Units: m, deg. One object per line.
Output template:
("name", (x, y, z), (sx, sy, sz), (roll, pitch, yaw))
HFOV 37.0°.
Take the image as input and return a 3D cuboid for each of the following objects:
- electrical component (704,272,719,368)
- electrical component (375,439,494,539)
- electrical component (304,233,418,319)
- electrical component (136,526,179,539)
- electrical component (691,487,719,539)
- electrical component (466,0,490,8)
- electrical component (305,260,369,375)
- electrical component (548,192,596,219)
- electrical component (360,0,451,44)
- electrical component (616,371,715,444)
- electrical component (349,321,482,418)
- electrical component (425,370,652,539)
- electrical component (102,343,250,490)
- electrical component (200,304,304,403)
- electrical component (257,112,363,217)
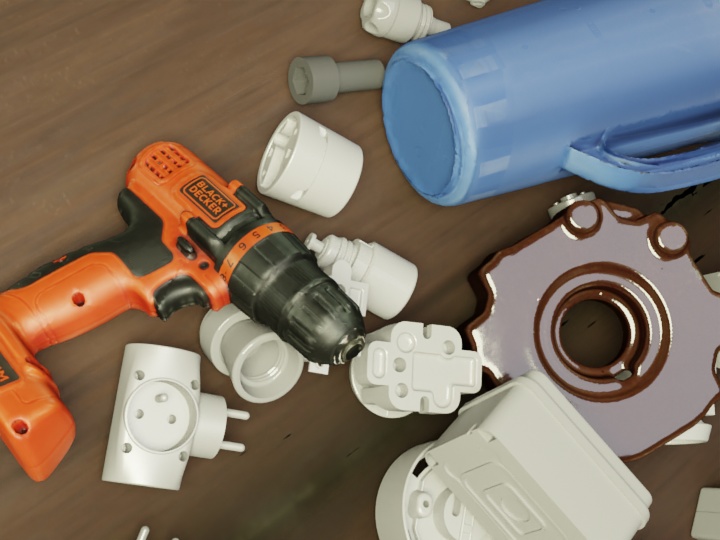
("electrical component", (0.267, 0.037, 0.772), (0.056, 0.089, 0.050), (44, 66, -12))
("electrical component", (0.061, 0.153, 0.670), (0.099, 0.064, 0.099), (5, 79, -25))
("electrical component", (0.000, 0.000, 0.681), (0.078, 0.040, 0.040), (29, 70, -18))
("electrical component", (-0.124, 0.182, 0.589), (0.077, 0.044, 0.079), (27, 71, -19))
("electrical component", (0.288, 0.163, 0.764), (0.047, 0.083, 0.075), (26, 71, -19))
("electrical component", (0.086, -0.232, 0.730), (0.062, 0.096, 0.061), (18, 74, -21))
("electrical component", (-0.025, 0.031, 0.655), (0.048, 0.055, 0.066), (12, 76, -23))
("electrical component", (0.160, -0.022, 0.760), (0.044, 0.044, 0.065), (-19, 85, -27))
("electrical component", (0.033, -0.170, 0.730), (0.061, 0.035, 0.035), (12, 76, -26))
("electrical component", (0.216, 0.093, 0.757), (0.078, 0.058, 0.057), (5, 76, -24))
("electrical component", (0.028, 0.063, 0.674), (0.078, 0.057, 0.058), (8, 78, -24))
("electrical component", (0.106, 0.123, 0.635), (0.113, 0.078, 0.057), (48, 55, -1))
("electrical component", (-0.102, 0.087, 0.616), (0.079, 0.044, 0.077), (13, 76, -23))
("electrical component", (-0.064, 0.045, 0.627), (0.045, 0.055, 0.045), (-14, 119, -26))
("electrical component", (-0.031, -0.064, 0.671), (0.047, 0.055, 0.055), (23, 72, -24))
